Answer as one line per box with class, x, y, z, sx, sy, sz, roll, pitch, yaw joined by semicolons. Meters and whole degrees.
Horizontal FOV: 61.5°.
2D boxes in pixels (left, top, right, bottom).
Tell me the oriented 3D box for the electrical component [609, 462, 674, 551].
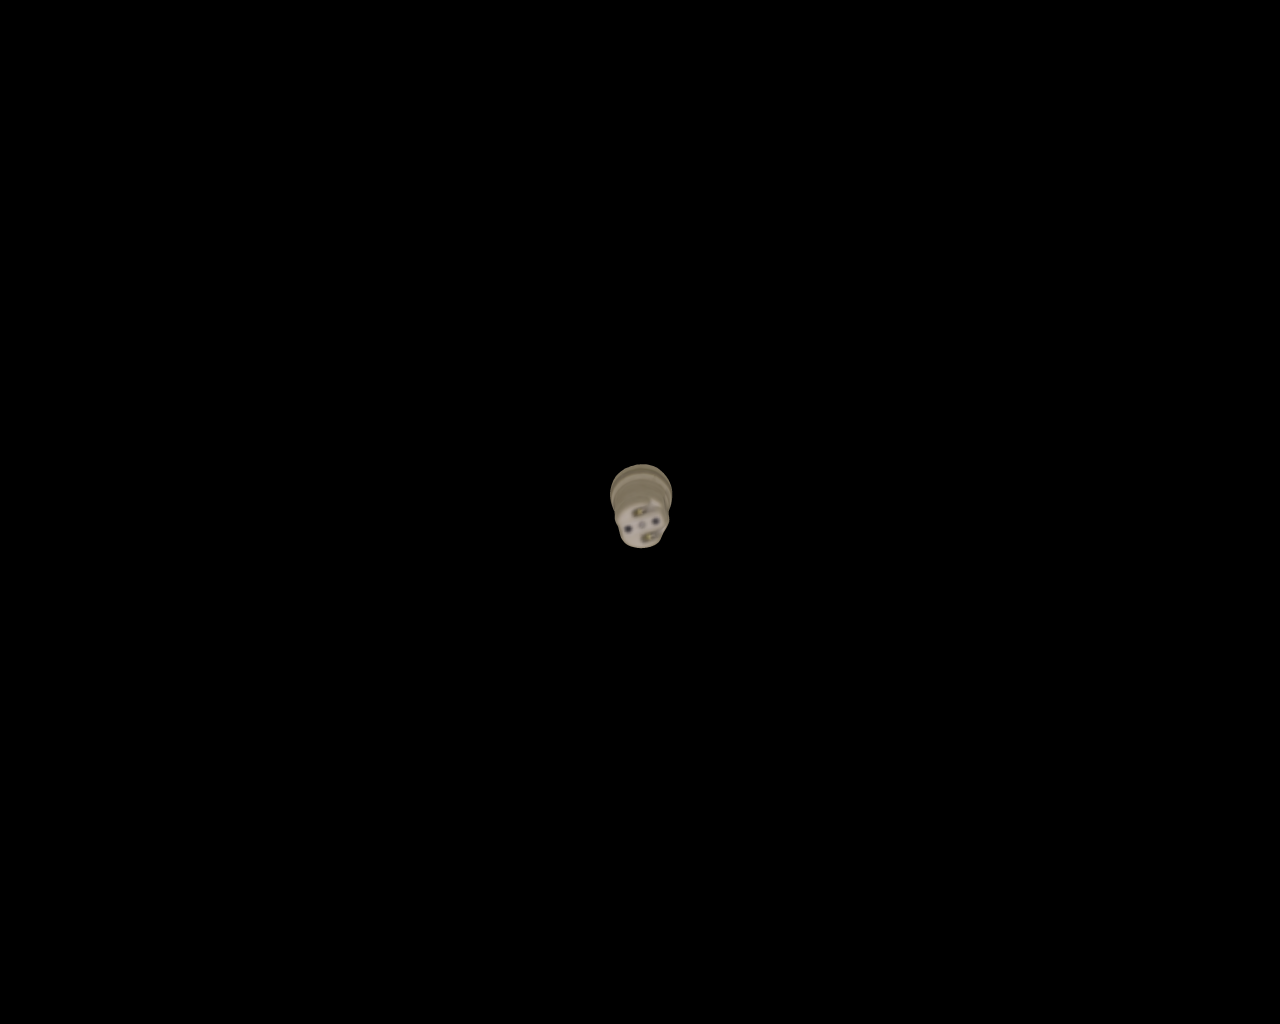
electrical component;0.001;-0.003;0.650;0.040;0.040;0.046;0;29;0
